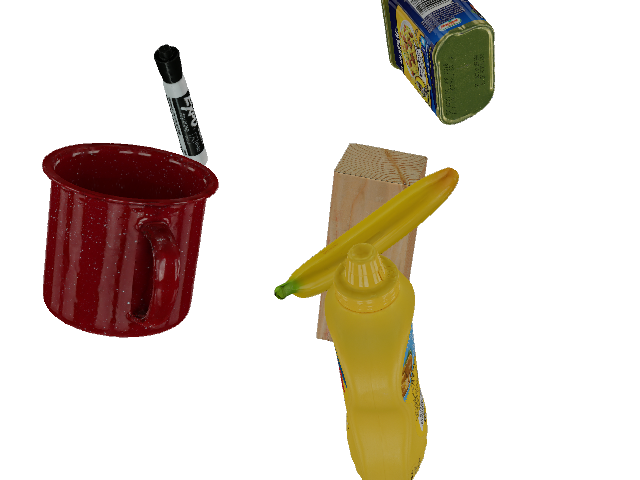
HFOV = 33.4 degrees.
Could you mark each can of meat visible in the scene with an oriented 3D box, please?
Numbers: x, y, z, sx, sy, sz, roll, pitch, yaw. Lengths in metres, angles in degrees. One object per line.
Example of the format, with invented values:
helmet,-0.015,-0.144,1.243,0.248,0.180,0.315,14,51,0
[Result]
can of meat,0.095,-0.154,0.844,0.057,0.084,0.102,-25,-37,-8

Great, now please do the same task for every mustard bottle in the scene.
mustard bottle,0.037,0.074,0.708,0.058,0.096,0.191,-1,-45,8

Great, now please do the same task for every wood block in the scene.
wood block,0.056,0.009,1.186,0.090,0.206,0.090,11,27,10

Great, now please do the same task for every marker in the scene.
marker,-0.107,-0.102,0.822,0.020,0.020,0.121,0,-38,8

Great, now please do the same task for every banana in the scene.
banana,0.045,0.000,0.986,0.198,0.037,0.069,-36,3,1

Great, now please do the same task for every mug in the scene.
mug,-0.101,0.005,0.570,0.093,0.081,0.117,-3,24,-31
